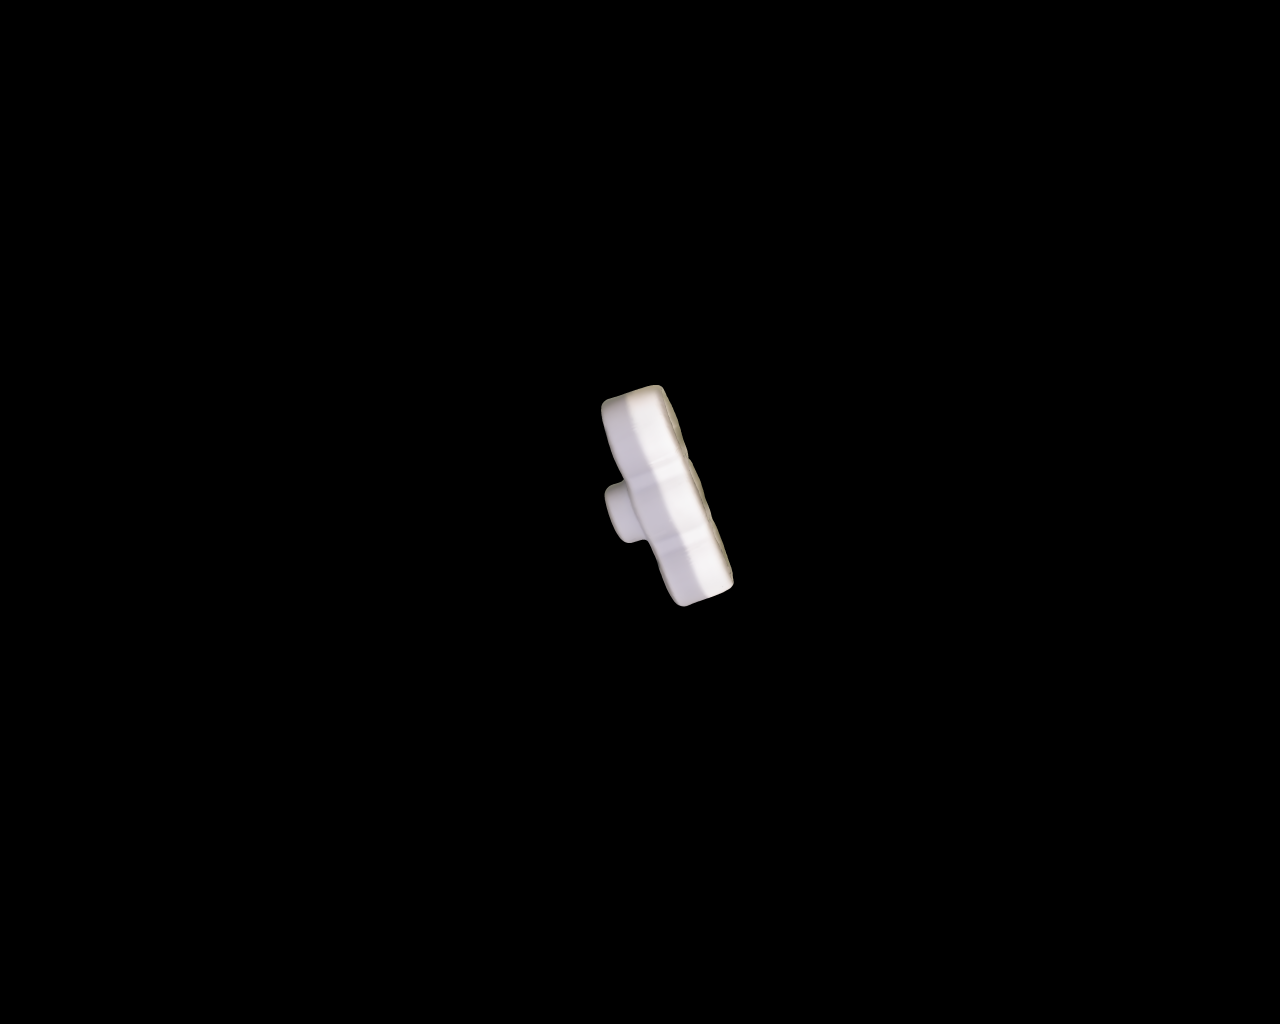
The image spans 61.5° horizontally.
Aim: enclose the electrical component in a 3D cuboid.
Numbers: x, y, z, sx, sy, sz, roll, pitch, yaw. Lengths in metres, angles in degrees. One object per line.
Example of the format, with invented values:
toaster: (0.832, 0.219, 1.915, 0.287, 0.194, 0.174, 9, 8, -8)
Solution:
electrical component: (0.001, -0.003, 0.650, 0.074, 0.138, 0.052, -19, 20, 7)
